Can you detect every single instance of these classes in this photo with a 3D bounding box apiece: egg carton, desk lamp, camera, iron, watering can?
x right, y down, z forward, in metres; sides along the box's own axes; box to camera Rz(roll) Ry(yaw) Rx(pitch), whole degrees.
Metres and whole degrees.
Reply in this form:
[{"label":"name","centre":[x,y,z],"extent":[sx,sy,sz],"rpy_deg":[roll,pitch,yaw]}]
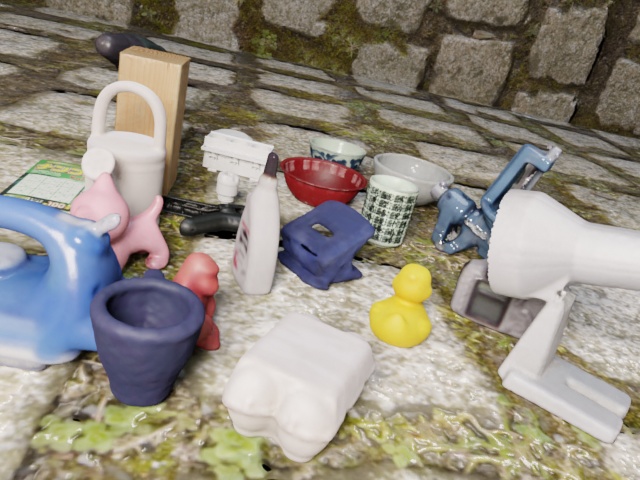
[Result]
[{"label":"egg carton","centre":[-0.015,0.126,0.520],"extent":[0.107,0.069,0.150],"rpy_deg":[21,25,15]},{"label":"desk lamp","centre":[0.269,0.068,0.625],"extent":[0.202,0.213,0.118],"rpy_deg":[27,27,28]},{"label":"camera","centre":[0.269,0.059,0.787],"extent":[0.143,0.101,0.137],"rpy_deg":[22,25,17]},{"label":"iron","centre":[-0.299,0.017,0.514],"extent":[0.258,0.141,0.118],"rpy_deg":[12,24,-5]},{"label":"watering can","centre":[-0.252,-0.107,0.747],"extent":[0.101,0.194,0.172],"rpy_deg":[4,25,-20]}]

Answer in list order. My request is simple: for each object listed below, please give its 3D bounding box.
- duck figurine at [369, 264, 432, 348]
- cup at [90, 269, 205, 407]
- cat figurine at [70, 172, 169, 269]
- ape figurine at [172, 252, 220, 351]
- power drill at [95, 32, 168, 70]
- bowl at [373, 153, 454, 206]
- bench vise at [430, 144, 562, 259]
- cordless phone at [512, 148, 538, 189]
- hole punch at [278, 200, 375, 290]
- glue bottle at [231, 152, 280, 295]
[{"label":"duck figurine","centre":[0.104,0.072,0.685],"extent":[0.077,0.086,0.105],"rpy_deg":[21,25,15]},{"label":"cup","centre":[-0.152,0.086,0.499],"extent":[0.092,0.095,0.117],"rpy_deg":[6,25,-17]},{"label":"cat figurine","centre":[-0.234,-0.020,0.662],"extent":[0.067,0.118,0.128],"rpy_deg":[30,28,32]},{"label":"ape figurine","centre":[-0.126,0.056,0.583],"extent":[0.076,0.092,0.078],"rpy_deg":[17,24,7]},{"label":"power drill","centre":[-0.342,-0.273,1.047],"extent":[0.075,0.208,0.230],"rpy_deg":[16,24,5]},{"label":"bowl","centre":[0.180,-0.114,1.150],"extent":[0.167,0.075,0.167],"rpy_deg":[12,24,-5]},{"label":"bench vise","centre":[0.276,-0.061,0.906],"extent":[0.207,0.220,0.122],"rpy_deg":[20,24,13]},{"label":"cordless phone","centre":[0.353,-0.062,0.995],"extent":[0.094,0.185,0.147],"rpy_deg":[5,25,-19]},{"label":"hole punch","centre":[0.007,0.003,0.777],"extent":[0.101,0.091,0.108],"rpy_deg":[-8,32,-41]},{"label":"glue bottle","centre":[-0.072,-0.023,0.689],"extent":[0.037,0.173,0.078],"rpy_deg":[0,27,-29]}]
